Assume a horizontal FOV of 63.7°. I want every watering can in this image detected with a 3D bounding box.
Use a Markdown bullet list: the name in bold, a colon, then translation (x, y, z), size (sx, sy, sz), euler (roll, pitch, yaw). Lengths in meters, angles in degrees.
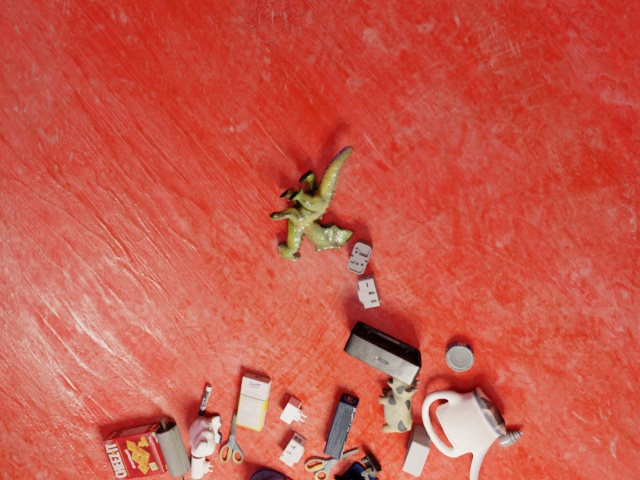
- **watering can**: translation (0.461, 0.594, 1.561), size (0.223, 0.104, 0.348), euler (-33, 89, 15)

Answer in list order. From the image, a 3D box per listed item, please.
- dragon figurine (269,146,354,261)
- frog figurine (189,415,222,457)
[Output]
- **dragon figurine**: translation (0.005, -0.080, 1.588), size (0.406, 0.124, 0.240), euler (-37, 107, 17)
- **frog figurine**: translation (-0.401, 0.676, 1.742), size (0.123, 0.161, 0.136), euler (24, 104, 9)
